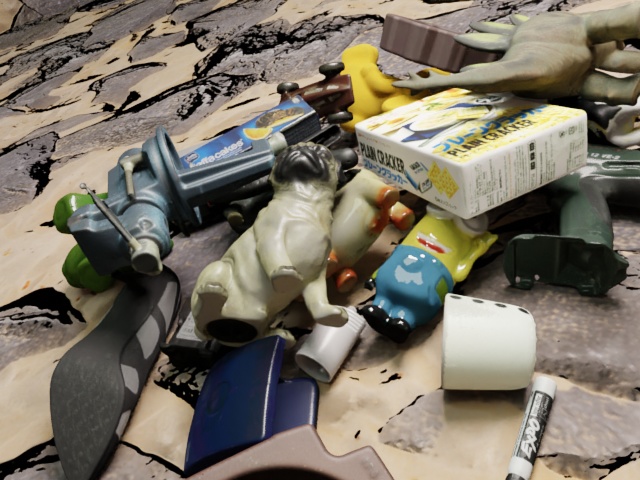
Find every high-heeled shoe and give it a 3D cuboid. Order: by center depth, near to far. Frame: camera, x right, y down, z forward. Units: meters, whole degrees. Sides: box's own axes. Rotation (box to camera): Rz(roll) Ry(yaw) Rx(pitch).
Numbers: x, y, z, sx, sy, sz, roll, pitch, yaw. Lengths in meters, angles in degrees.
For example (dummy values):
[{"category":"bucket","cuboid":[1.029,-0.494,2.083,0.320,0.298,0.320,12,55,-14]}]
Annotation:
[{"category":"high-heeled shoe","cuboid":[-0.215,0.140,0.603,0.086,0.145,0.248,4,73,12]}]

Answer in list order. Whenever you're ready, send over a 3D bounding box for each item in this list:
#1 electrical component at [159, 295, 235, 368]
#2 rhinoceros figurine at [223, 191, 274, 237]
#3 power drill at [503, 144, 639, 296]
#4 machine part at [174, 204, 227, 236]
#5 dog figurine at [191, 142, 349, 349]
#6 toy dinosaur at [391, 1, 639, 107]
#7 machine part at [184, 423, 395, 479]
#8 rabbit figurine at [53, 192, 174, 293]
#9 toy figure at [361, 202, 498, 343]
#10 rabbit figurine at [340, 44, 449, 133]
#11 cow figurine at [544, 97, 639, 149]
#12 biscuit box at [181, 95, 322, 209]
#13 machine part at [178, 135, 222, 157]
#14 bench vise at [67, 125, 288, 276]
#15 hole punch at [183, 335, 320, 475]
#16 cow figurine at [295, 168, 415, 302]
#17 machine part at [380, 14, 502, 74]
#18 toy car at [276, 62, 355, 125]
[{"category":"electrical component","cuboid":[-0.118,0.092,0.614,0.075,0.047,0.119,6,47,26]},{"category":"rhinoceros figurine","cuboid":[-0.034,-0.041,0.718,0.190,0.073,0.112,-13,29,10]},{"category":"power drill","cuboid":[0.261,-0.037,0.601,0.232,0.085,0.207,7,40,27]},{"category":"machine part","cuboid":[-0.151,-0.054,0.796,0.139,0.039,0.084,-23,50,-7]},{"category":"dog figurine","cuboid":[-0.054,0.001,0.547,0.172,0.121,0.191,-15,48,17]},{"category":"toy dinosaur","cuboid":[0.262,-0.208,0.611,0.199,0.104,0.471,13,26,37]},{"category":"machine part","cuboid":[-0.023,0.241,0.338,0.201,0.087,0.202,-23,58,-12]},{"category":"rabbit figurine","cuboid":[-0.282,0.001,0.714,0.170,0.121,0.159,-32,4,42]},{"category":"toy figure","cuboid":[0.112,0.027,0.573,0.082,0.089,0.180,38,68,0]},{"category":"rabbit figurine","cuboid":[0.117,-0.222,0.824,0.173,0.121,0.162,-1,48,14]},{"category":"cow figurine","cuboid":[0.334,-0.160,0.693,0.098,0.068,0.167,-13,26,-9]},{"category":"biscuit box","cuboid":[-0.096,-0.127,0.768,0.203,0.062,0.059,-31,50,-8]},{"category":"machine part","cuboid":[-0.149,-0.126,0.847,0.243,0.079,0.079,-20,40,-3]},{"category":"bench vise","cuboid":[-0.144,-0.058,0.587,0.241,0.128,0.224,-21,26,-6]},{"category":"hole punch","cuboid":[-0.069,0.157,0.492,0.116,0.092,0.142,-11,44,14]},{"category":"cow figurine","cuboid":[-0.001,-0.002,0.617,0.195,0.085,0.127,-47,44,5]},{"category":"machine part","cuboid":[0.176,-0.281,0.786,0.179,0.056,0.179,14,25,-7]},{"category":"toy car","cuboid":[-0.015,-0.213,0.835,0.053,0.089,0.202,-11,8,-30]}]
